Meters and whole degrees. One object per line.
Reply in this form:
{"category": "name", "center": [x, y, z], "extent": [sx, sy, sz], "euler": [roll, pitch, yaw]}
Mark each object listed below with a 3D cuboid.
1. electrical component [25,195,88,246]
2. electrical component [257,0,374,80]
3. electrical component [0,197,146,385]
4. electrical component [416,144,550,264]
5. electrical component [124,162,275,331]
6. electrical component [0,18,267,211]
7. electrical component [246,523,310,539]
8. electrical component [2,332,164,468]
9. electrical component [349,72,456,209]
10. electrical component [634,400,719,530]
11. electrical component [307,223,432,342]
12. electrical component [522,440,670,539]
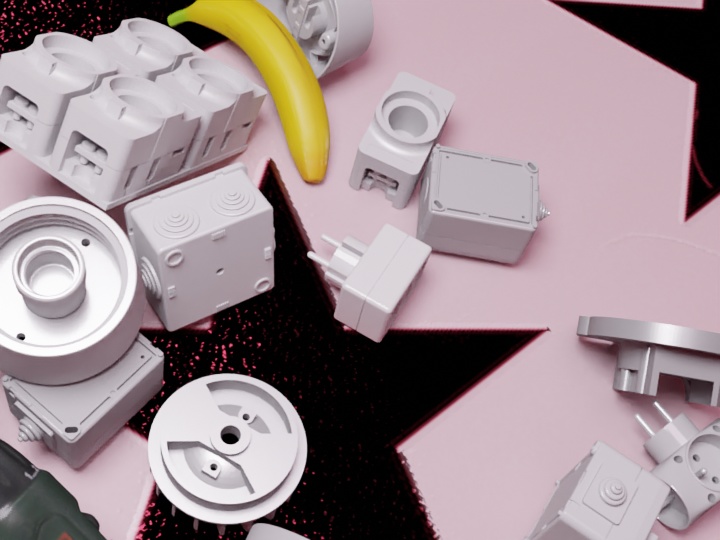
{"category": "electrical component", "center": [-0.209, -0.005, 0.714], "extent": [0.080, 0.080, 0.051], "euler": [41, 66, 13]}
{"category": "electrical component", "center": [-0.038, -0.203, 0.855], "extent": [0.064, 0.099, 0.099], "euler": [-27, 68, -30]}
{"category": "electrical component", "center": [-0.182, 0.008, 0.637], "extent": [0.108, 0.060, 0.108], "euler": [4, 70, -10]}
{"category": "electrical component", "center": [0.093, -0.045, 0.807], "extent": [0.096, 0.061, 0.061], "euler": [10, 59, -5]}
{"category": "electrical component", "center": [-0.105, -0.014, 0.728], "extent": [0.100, 0.099, 0.048], "euler": [-24, 54, -23]}
{"category": "electrical component", "center": [-0.155, -0.117, 0.746], "extent": [0.105, 0.060, 0.186], "euler": [33, 27, 10]}
{"category": "electrical component", "center": [-0.031, 0.200, 0.615], "extent": [0.108, 0.108, 0.060], "euler": [29, 65, 6]}
{"category": "electrical component", "center": [-0.178, 0.078, 0.681], "extent": [0.062, 0.061, 0.096], "euler": [38, 60, 11]}
{"category": "electrical component", "center": [0.034, -0.103, 0.832], "extent": [0.050, 0.055, 0.089], "euler": [25, 58, 4]}
{"category": "electrical component", "center": [0.223, 0.125, 0.743], "extent": [0.077, 0.044, 0.079], "euler": [-30, 70, -25]}
{"category": "electrical component", "center": [0.000, 0.000, 0.771], "extent": [0.077, 0.047, 0.065], "euler": [29, 58, 9]}
{"category": "electrical component", "center": [0.153, 0.157, 0.679], "extent": [0.061, 0.096, 0.061], "euler": [34, 59, 8]}
